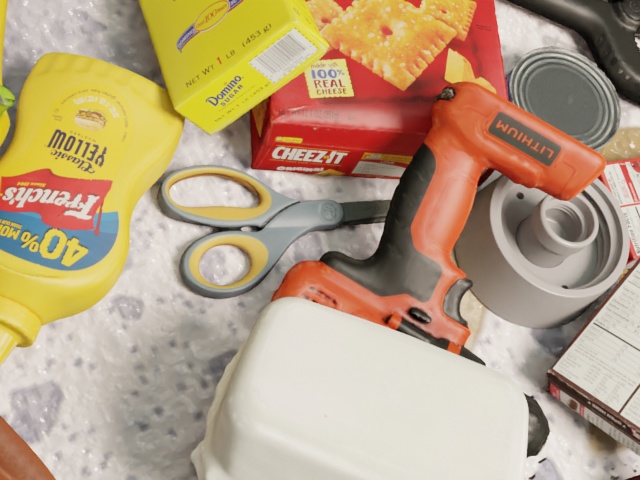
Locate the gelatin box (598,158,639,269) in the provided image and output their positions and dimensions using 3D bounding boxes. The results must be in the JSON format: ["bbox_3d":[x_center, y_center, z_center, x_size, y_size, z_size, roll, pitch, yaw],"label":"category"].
[{"bbox_3d":[0.235,-0.021,0.749,0.089,0.030,0.073,-9,71,-20],"label":"gelatin box"}]

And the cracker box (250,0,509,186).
[{"bbox_3d":[0.034,-0.149,0.721,0.164,0.072,0.213,3,65,-15],"label":"cracker box"}]

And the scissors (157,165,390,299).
[{"bbox_3d":[-0.004,0.001,0.675,0.201,0.016,0.096,11,66,-12],"label":"scissors"}]

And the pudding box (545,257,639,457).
[{"bbox_3d":[0.210,0.073,0.666,0.090,0.039,0.113,35,70,29],"label":"pudding box"}]

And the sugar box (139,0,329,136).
[{"bbox_3d":[-0.067,-0.161,0.663,0.093,0.048,0.176,-33,58,16],"label":"sugar box"}]

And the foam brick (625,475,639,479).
[{"bbox_3d":[0.222,0.177,0.644,0.078,0.053,0.051,18,63,-8],"label":"foam brick"}]

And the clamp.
[{"bbox_3d":[0.219,-0.166,0.805,0.164,0.036,0.210,-28,78,-25],"label":"clamp"}]

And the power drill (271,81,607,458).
[{"bbox_3d":[0.089,0.016,0.631,0.184,0.057,0.187,31,90,-3],"label":"power drill"}]

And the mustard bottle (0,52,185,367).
[{"bbox_3d":[-0.153,-0.014,0.612,0.096,0.058,0.191,21,63,-4],"label":"mustard bottle"}]

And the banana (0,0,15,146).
[{"bbox_3d":[-0.198,-0.105,0.625,0.037,0.070,0.198,30,24,-37],"label":"banana"}]

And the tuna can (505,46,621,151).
[{"bbox_3d":[0.167,-0.092,0.758,0.086,0.034,0.086,6,65,-14],"label":"tuna can"}]
